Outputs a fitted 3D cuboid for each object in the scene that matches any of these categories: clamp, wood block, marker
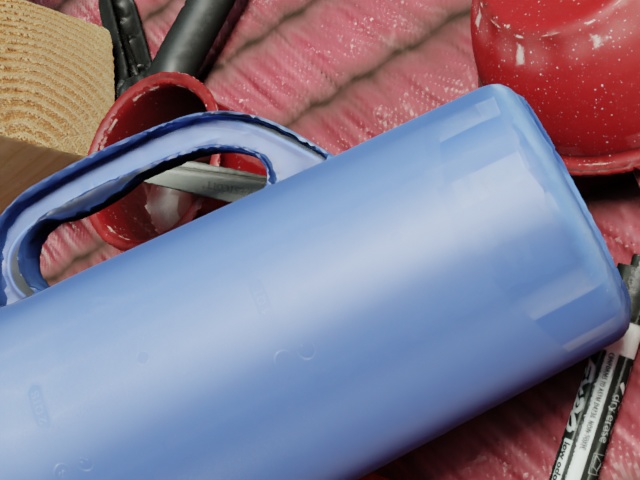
[{"bbox_3d":[-0.106,-0.088,0.635,0.120,0.039,0.171,10,82,49],"label":"clamp"},{"bbox_3d":[-0.219,-0.056,0.652,0.207,0.090,0.091,-27,61,41],"label":"wood block"},{"bbox_3d":[0.114,0.064,0.437,0.020,0.020,0.121,17,87,39],"label":"marker"}]

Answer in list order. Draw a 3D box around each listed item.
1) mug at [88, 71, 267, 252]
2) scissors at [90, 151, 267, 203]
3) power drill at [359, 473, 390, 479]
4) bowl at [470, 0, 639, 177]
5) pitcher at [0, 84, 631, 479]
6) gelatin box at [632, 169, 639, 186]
[{"bbox_3d":[-0.063,-0.018,0.553,0.093,0.081,0.117,0,76,36],"label":"mug"},{"bbox_3d":[-0.003,0.001,0.485,0.202,0.016,0.096,-4,90,4],"label":"scissors"},{"bbox_3d":[0.039,0.176,0.387,0.188,0.057,0.184,9,43,33],"label":"power drill"},{"bbox_3d":[0.118,-0.109,0.439,0.162,0.055,0.162,-26,50,34],"label":"bowl"},{"bbox_3d":[-0.015,0.030,0.423,0.243,0.149,0.145,-27,34,10],"label":"pitcher"},{"bbox_3d":[0.171,-0.033,0.416,0.089,0.030,0.073,-32,60,26],"label":"gelatin box"}]
